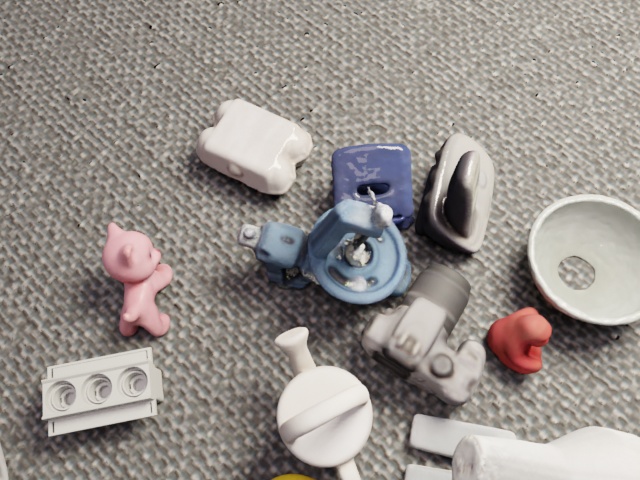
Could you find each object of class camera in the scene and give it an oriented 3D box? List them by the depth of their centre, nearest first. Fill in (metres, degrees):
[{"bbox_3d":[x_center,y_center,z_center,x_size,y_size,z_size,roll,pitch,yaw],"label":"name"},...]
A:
[{"bbox_3d":[0.138,0.103,0.676,0.143,0.101,0.137,31,73,12],"label":"camera"}]

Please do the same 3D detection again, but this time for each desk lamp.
[{"bbox_3d":[0.196,0.237,0.563,0.203,0.213,0.118,9,70,5],"label":"desk lamp"}]

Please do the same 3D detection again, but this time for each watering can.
[{"bbox_3d":[0.000,0.179,0.600,0.172,0.194,0.101,42,76,15],"label":"watering can"}]

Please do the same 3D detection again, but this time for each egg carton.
[{"bbox_3d":[-0.091,-0.126,0.786,0.150,0.069,0.107,25,72,10],"label":"egg carton"}]

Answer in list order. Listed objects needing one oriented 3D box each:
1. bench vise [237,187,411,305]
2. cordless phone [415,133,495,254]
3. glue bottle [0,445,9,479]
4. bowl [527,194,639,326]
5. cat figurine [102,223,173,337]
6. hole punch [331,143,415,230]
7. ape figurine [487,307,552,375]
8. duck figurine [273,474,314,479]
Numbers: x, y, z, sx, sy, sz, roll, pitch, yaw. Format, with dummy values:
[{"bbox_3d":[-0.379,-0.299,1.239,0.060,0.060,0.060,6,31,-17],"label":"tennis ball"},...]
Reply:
[{"bbox_3d":[0.007,0.013,0.649,0.207,0.220,0.121,-7,69,-1],"label":"bench vise"},{"bbox_3d":[0.180,-0.077,0.699,0.094,0.185,0.147,11,70,6],"label":"cordless phone"},{"bbox_3d":[-0.392,0.235,0.599,0.037,0.173,0.078,-23,70,-7],"label":"glue bottle"},{"bbox_3d":[0.333,0.032,0.713,0.167,0.075,0.167,0,69,1],"label":"bowl"},{"bbox_3d":[-0.227,0.046,0.697,0.067,0.118,0.128,-5,69,0],"label":"cat figurine"},{"bbox_3d":[0.070,-0.066,0.747,0.108,0.091,0.101,-5,69,0],"label":"hole punch"},{"bbox_3d":[0.242,0.113,0.675,0.076,0.092,0.078,24,71,10],"label":"ape figurine"},{"bbox_3d":[-0.035,0.294,0.615,0.104,0.086,0.077,-9,69,-2],"label":"duck figurine"}]
